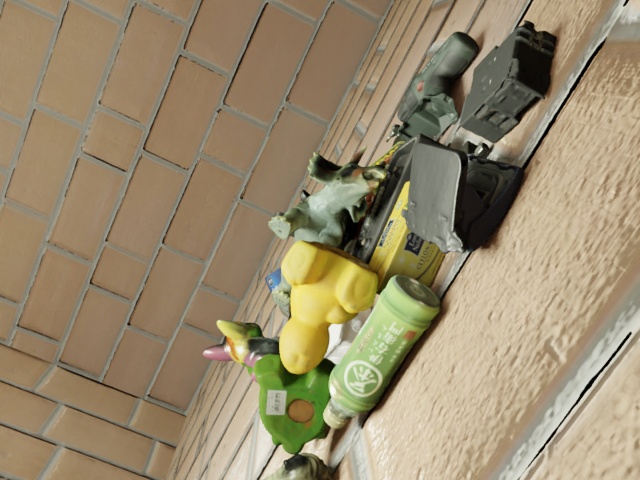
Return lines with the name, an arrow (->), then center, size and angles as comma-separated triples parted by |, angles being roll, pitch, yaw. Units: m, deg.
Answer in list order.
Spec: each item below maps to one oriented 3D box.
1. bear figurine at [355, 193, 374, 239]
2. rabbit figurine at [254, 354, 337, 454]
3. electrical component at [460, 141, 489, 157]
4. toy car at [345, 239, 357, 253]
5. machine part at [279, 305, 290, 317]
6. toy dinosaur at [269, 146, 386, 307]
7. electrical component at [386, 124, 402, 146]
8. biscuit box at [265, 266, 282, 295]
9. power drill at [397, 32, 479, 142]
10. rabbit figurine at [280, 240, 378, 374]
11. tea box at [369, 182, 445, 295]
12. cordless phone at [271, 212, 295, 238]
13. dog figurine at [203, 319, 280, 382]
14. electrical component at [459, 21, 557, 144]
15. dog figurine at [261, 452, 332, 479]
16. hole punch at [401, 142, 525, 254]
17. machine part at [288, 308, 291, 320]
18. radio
bear figurine -> 0.059, -0.063, 1.111 | 0.120, 0.132, 0.195 | -59, -3, -40
rabbit figurine -> -0.028, 0.231, 0.813 | 0.170, 0.121, 0.159 | -101, 6, -80
electrical component -> 0.202, -0.107, 0.749 | 0.094, 0.021, 0.063 | -56, 12, 44
toy car -> 0.043, 0.091, 1.008 | 0.201, 0.056, 0.073 | -66, 10, -9
machine part -> -0.053, 0.158, 1.299 | 0.079, 0.079, 0.243 | -66, 9, -8
toy dinosaur -> 0.002, 0.003, 0.939 | 0.192, 0.131, 0.404 | -51, -15, -37
electrical component -> 0.161, -0.196, 1.134 | 0.102, 0.045, 0.078 | -67, 8, -12
biscuit box -> -0.039, 0.068, 1.149 | 0.059, 0.063, 0.203 | -16, -12, -41
power drill -> 0.203, -0.254, 0.994 | 0.232, 0.086, 0.207 | -51, 9, 45
rabbit figurine -> -0.010, 0.092, 0.728 | 0.162, 0.122, 0.173 | -153, 82, -85
tea box -> 0.127, 0.004, 0.740 | 0.169, 0.068, 0.098 | -67, 10, -5
cordless phone -> -0.050, 0.017, 1.323 | 0.146, 0.184, 0.089 | -60, 15, 27
dog figurine -> -0.099, 0.224, 0.956 | 0.192, 0.219, 0.108 | -86, 19, -67
electrical component -> 0.235, -0.195, 0.696 | 0.134, 0.058, 0.115 | -48, 18, 59
dog figurine -> -0.054, 0.390, 0.716 | 0.190, 0.172, 0.121 | -31, -15, 30
hole punch -> 0.163, -0.050, 0.627 | 0.142, 0.092, 0.115 | -140, 54, -61
machine part -> -0.043, 0.122, 1.095 | 0.138, 0.039, 0.084 | 92, -161, -57
radio -> 0.125, -0.045, 0.855 | 0.229, 0.073, 0.131 | -65, 9, -3
